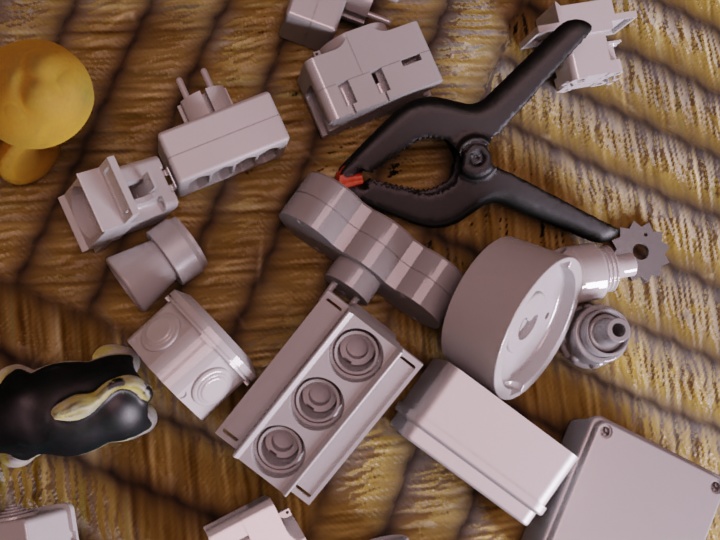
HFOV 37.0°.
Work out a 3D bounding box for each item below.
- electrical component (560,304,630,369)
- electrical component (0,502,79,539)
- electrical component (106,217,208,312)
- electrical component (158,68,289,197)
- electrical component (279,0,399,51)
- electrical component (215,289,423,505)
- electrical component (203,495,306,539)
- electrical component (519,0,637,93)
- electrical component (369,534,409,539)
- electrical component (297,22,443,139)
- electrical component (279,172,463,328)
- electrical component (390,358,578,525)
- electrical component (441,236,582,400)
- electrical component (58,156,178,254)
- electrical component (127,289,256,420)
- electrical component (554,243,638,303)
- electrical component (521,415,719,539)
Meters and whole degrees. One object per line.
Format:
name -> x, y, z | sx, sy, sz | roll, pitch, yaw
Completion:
electrical component -> 0.174, 0.046, 0.777 | 0.048, 0.062, 0.048 | 2, 81, -10
electrical component -> -0.222, 0.197, 0.668 | 0.100, 0.048, 0.099 | -13, 83, 19
electrical component -> -0.139, -0.004, 0.737 | 0.055, 0.045, 0.045 | -36, 89, -14
electrical component -> -0.104, -0.105, 0.757 | 0.083, 0.047, 0.075 | -24, 86, -13
electrical component -> -0.009, -0.203, 0.790 | 0.076, 0.047, 0.083 | 19, 79, -8
electrical component -> -0.027, 0.082, 0.719 | 0.079, 0.063, 0.121 | 38, 97, -3
electrical component -> -0.059, 0.200, 0.716 | 0.056, 0.050, 0.089 | -25, 86, -13
electrical component -> 0.169, -0.171, 0.821 | 0.081, 0.042, 0.063 | -12, 87, -12
electrical component -> 0.015, 0.214, 0.724 | 0.078, 0.058, 0.057 | -16, 87, -12
electrical component -> 0.005, -0.141, 0.781 | 0.089, 0.050, 0.055 | -22, 86, -13
electrical component -> 0.000, 0.000, 0.757 | 0.138, 0.052, 0.073 | 36, 77, -3
electrical component -> 0.082, 0.117, 0.739 | 0.113, 0.078, 0.057 | 37, 85, -3
electrical component -> 0.100, 0.028, 0.746 | 0.060, 0.108, 0.108 | 28, 75, 29
electrical component -> -0.162, -0.046, 0.728 | 0.064, 0.081, 0.042 | -21, 85, -35
electrical component -> -0.111, 0.056, 0.715 | 0.051, 0.080, 0.080 | -43, 91, -8
electrical component -> 0.173, 0.001, 0.794 | 0.062, 0.043, 0.043 | -9, 83, -12
electrical component -> 0.185, 0.174, 0.762 | 0.109, 0.056, 0.108 | 27, 77, -5
